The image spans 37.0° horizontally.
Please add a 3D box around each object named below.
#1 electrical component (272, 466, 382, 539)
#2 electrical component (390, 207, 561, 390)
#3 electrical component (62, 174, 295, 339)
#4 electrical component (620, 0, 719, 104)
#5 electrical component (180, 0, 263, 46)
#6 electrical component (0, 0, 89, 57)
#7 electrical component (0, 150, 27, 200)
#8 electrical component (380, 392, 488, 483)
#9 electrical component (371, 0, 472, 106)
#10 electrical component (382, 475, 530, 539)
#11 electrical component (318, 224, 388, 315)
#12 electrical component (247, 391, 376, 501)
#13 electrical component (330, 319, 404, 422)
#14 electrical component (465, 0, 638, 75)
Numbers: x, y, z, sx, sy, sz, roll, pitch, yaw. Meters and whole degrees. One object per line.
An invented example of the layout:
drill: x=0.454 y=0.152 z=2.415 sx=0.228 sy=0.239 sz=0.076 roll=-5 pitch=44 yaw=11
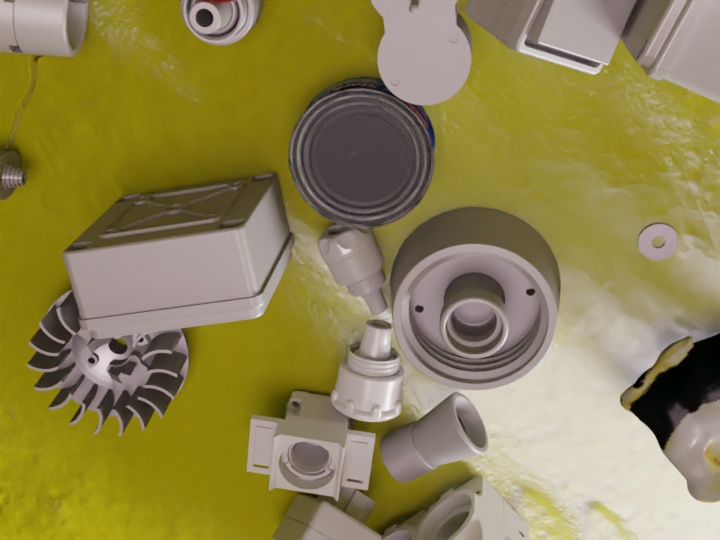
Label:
electrical component: x=-0.014 y=0.165 z=0.729 sx=0.047 sy=0.083 sz=0.075 roll=34 pitch=75 yaw=-8
electrical component: x=0.070 y=0.022 z=0.658 sx=0.108 sy=0.060 sz=0.108 roll=2 pitch=114 yaw=5
electrical component: x=-0.103 y=-0.011 z=0.637 sx=0.109 sy=0.108 sz=0.056 roll=-8 pitch=110 yaw=10
electrical component: x=0.181 y=-0.151 z=0.542 sx=0.056 sy=0.108 sz=0.108 roll=22 pitch=115 yaw=-6
electrical component: x=-0.079 y=-0.146 z=0.599 sx=0.043 sy=0.062 sz=0.043 roll=2 pitch=114 yaw=5
electrical component: x=-0.185 y=-0.150 z=0.615 sx=0.047 sy=0.055 sz=0.055 roll=7 pitch=115 yaw=-1
electrical component: x=-0.247 y=-0.062 z=0.666 sx=0.081 sy=0.043 sz=0.043 roll=7 pitch=114 yaw=3
electrical component: x=0.046 y=0.114 z=0.713 sx=0.065 sy=0.044 sz=0.044 roll=-30 pitch=107 yaw=23
electrical component: x=0.029 y=-0.155 z=0.576 sx=0.052 sy=0.073 sz=0.138 roll=-5 pitch=113 yaw=9
electrical component: x=0.038 y=0.215 z=0.731 sx=0.150 sy=0.089 sz=0.061 roll=-36 pitch=105 yaw=20
electrical component: x=0.000 y=0.000 z=0.670 sx=0.035 sy=0.035 sz=0.061 roll=-21 pitch=112 yaw=15
electrical component: x=-0.031 y=0.113 z=0.708 sx=0.081 sy=0.063 sz=0.042 roll=9 pitch=116 yaw=3
electrical component: x=0.008 y=0.063 z=0.693 sx=0.048 sy=0.048 sz=0.062 roll=9 pitch=108 yaw=2
electrical component: x=0.110 y=-0.155 z=0.548 sx=0.062 sy=0.061 sz=0.096 roll=8 pitch=119 yaw=-33
